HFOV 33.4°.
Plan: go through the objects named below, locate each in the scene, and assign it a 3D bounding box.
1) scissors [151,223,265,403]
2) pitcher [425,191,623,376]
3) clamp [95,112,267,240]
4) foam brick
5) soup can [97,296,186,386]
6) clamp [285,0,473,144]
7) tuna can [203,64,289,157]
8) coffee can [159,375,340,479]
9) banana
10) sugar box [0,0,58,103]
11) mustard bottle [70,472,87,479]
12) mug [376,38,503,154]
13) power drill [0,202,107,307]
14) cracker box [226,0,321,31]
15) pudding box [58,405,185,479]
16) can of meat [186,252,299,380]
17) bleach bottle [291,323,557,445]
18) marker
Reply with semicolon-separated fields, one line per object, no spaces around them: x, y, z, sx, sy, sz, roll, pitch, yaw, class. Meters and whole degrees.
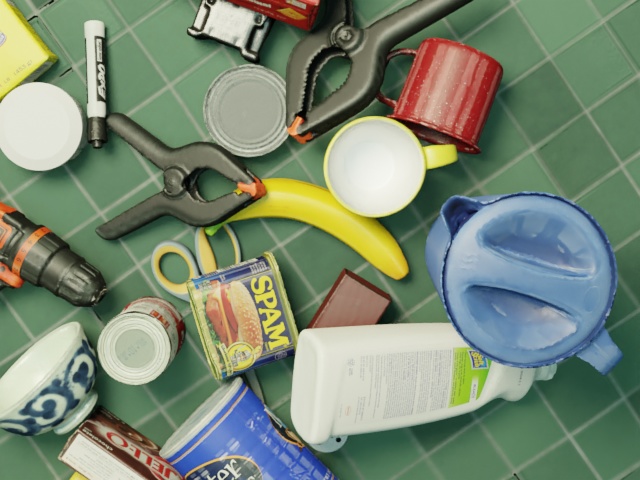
-0.108;0.078;1.026;0.096;0.016;0.202;-6;94;-2;scissors
0.162;0.029;0.908;0.145;0.243;0.149;-2;95;0;pitcher
-0.135;-0.063;0.991;0.172;0.039;0.120;-3;97;16;clamp
0.025;0.074;1.007;0.051;0.053;0.078;32;94;-3;foam brick
-0.163;0.092;0.986;0.068;0.102;0.068;0;94;0;soup can
0.039;-0.178;0.958;0.165;0.036;0.210;22;86;26;clamp
-0.065;-0.121;1.002;0.086;0.034;0.086;0;94;0;tuna can
-0.064;0.211;0.993;0.103;0.103;0.140;-44;93;3;coffee can
-0.006;-0.017;1.010;0.198;0.037;0.070;13;100;-1;banana
-0.335;-0.210;0.991;0.093;0.048;0.176;-38;94;3;sugar box
-0.173;0.301;1.023;0.191;0.058;0.096;36;93;-3;mustard bottle
0.106;-0.137;0.975;0.117;0.093;0.081;21;89;3;mug
-0.314;0.061;0.995;0.184;0.057;0.187;33;89;10;power drill
-0.046;-0.314;0.944;0.164;0.072;0.213;20;78;-1;cracker box
-0.181;0.210;1.000;0.113;0.090;0.039;33;94;-2;pudding box
-0.072;0.071;0.992;0.084;0.057;0.102;-17;97;-11;can of meat
0.102;0.127;0.980;0.250;0.068;0.102;0;105;-22;bleach bottle
-0.209;-0.145;0.995;0.020;0.020;0.121;-3;81;0;marker
